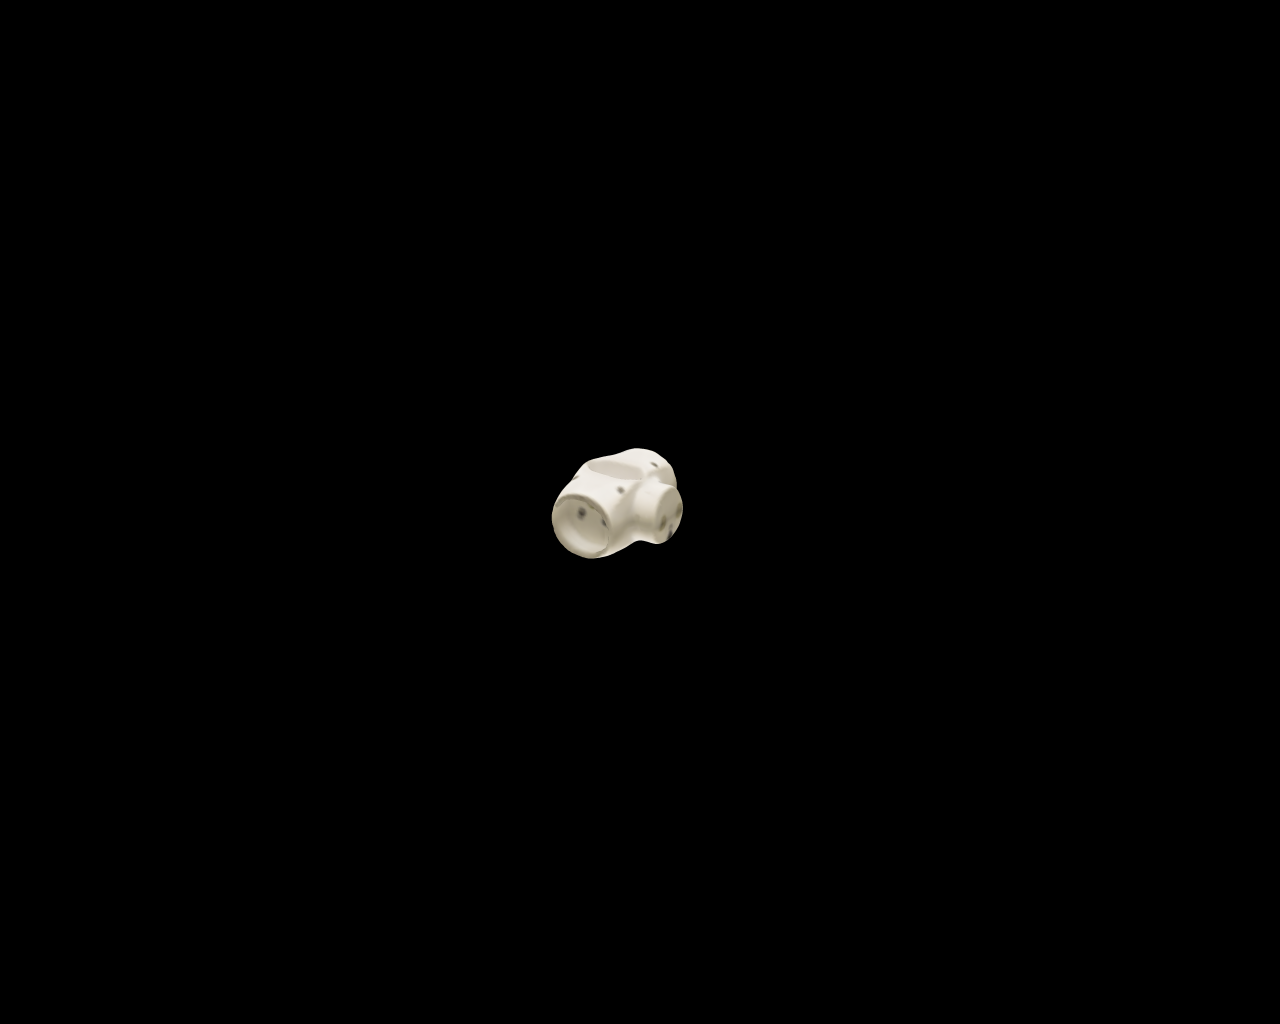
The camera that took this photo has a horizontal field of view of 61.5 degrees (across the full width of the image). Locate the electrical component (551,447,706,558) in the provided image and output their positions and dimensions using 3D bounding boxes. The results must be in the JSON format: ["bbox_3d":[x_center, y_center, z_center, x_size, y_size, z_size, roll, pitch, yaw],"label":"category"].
[{"bbox_3d":[0.001,-0.003,0.650,0.079,0.043,0.077,16,31,28],"label":"electrical component"}]
